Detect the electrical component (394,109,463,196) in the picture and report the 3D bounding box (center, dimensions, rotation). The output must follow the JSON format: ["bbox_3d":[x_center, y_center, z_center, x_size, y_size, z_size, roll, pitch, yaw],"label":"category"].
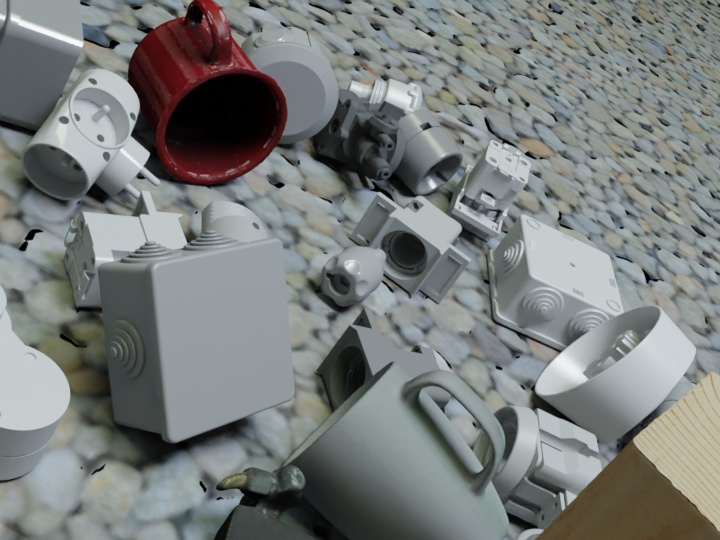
[{"bbox_3d":[0.049,-0.093,0.864,0.055,0.055,0.047,-13,58,-48],"label":"electrical component"}]

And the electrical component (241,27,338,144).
[{"bbox_3d":[-0.058,-0.140,0.811,0.080,0.080,0.051,19,30,-21],"label":"electrical component"}]

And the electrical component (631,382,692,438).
[{"bbox_3d":[0.237,0.124,0.739,0.095,0.053,0.059,33,33,0],"label":"electrical component"}]

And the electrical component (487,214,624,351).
[{"bbox_3d":[0.148,0.012,0.815,0.100,0.048,0.099,24,33,-14],"label":"electrical component"}]

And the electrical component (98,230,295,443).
[{"bbox_3d":[-0.084,0.032,0.552,0.048,0.099,0.100,3,12,40],"label":"electrical component"}]

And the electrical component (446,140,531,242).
[{"bbox_3d":[0.104,-0.066,0.866,0.042,0.063,0.081,29,33,-4],"label":"electrical component"}]

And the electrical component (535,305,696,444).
[{"bbox_3d":[0.174,0.067,0.724,0.064,0.099,0.099,43,34,5],"label":"electrical component"}]

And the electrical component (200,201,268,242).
[{"bbox_3d":[-0.077,-0.010,0.657,0.043,0.043,0.081,19,35,-21],"label":"electrical component"}]

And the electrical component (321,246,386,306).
[{"bbox_3d":[0.000,0.000,0.718,0.035,0.035,0.061,39,31,9],"label":"electrical component"}]

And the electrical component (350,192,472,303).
[{"bbox_3d":[0.040,-0.020,0.771,0.081,0.042,0.064,37,31,6],"label":"electrical component"}]

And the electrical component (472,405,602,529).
[{"bbox_3d":[0.102,0.115,0.634,0.057,0.058,0.078,27,33,-15],"label":"electrical component"}]

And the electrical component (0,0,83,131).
[{"bbox_3d":[-0.221,-0.153,0.689,0.057,0.078,0.113,16,36,-30],"label":"electrical component"}]

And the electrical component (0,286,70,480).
[{"bbox_3d":[-0.186,0.023,0.492,0.138,0.073,0.052,44,34,16],"label":"electrical component"}]

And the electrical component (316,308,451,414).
[{"bbox_3d":[0.016,0.067,0.636,0.064,0.042,0.081,13,38,-31],"label":"electrical component"}]

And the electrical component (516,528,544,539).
[{"bbox_3d":[0.084,0.167,0.552,0.045,0.055,0.045,22,34,-16],"label":"electrical component"}]

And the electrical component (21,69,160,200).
[{"bbox_3d":[-0.157,-0.072,0.664,0.079,0.044,0.077,42,43,-22],"label":"electrical component"}]

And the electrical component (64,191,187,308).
[{"bbox_3d":[-0.130,-0.004,0.606,0.064,0.042,0.081,6,41,-34],"label":"electrical component"}]

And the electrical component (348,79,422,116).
[{"bbox_3d":[0.019,-0.142,0.912,0.062,0.048,0.048,19,35,-8],"label":"electrical component"}]
